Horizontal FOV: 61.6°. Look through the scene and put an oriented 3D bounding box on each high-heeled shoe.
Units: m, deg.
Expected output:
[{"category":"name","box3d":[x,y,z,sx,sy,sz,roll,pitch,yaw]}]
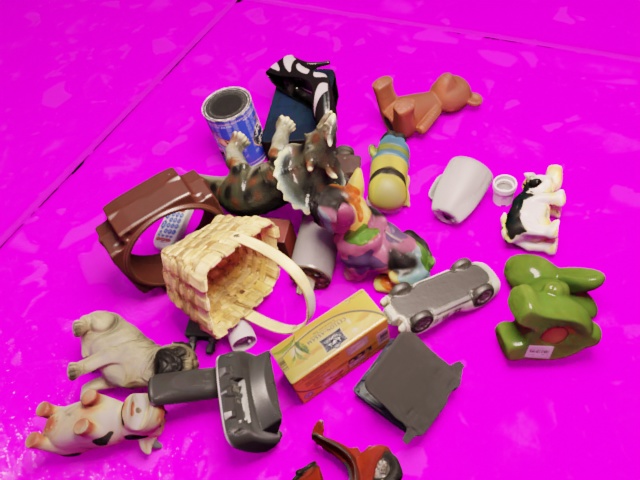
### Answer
[{"category":"high-heeled shoe","box3d":[-0.044,-0.287,1.076,0.145,0.086,0.249,-9,52,10]}]

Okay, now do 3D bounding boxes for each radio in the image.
[{"category":"radio","box3d":[-0.038,-0.269,1.153,0.131,0.073,0.229,2,57,13]}]

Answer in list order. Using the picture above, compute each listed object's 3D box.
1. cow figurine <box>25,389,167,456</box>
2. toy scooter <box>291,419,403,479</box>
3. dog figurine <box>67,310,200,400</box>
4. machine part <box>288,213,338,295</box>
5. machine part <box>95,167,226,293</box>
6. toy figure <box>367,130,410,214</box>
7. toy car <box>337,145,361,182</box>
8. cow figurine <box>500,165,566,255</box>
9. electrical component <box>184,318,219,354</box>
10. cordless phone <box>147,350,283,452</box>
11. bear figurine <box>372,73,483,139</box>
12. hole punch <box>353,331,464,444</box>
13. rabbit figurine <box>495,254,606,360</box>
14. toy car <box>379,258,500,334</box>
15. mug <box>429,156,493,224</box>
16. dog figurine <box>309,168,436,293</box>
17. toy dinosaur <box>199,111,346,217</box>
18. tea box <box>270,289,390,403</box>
[{"category":"cow figurine","box3d":[-0.319,0.278,0.808,0.195,0.127,0.085,-19,51,17]},{"category":"toy scooter","box3d":[0.008,0.321,0.718,0.184,0.075,0.135,-38,56,-19]},{"category":"dog figurine","box3d":[-0.297,0.177,0.889,0.191,0.121,0.172,-6,56,-9]},{"category":"machine part","box3d":[-0.002,-0.003,0.951,0.079,0.079,0.243,3,54,15]},{"category":"machine part","box3d":[-0.264,-0.011,0.938,0.201,0.200,0.087,-34,57,-13]},{"category":"toy figure","box3d":[0.127,-0.131,1.006,0.082,0.089,0.180,-1,57,21]},{"category":"toy car","box3d":[-0.016,-0.134,1.062,0.202,0.053,0.089,-4,59,16]},{"category":"cow figurine","box3d":[0.365,-0.059,0.917,0.098,0.068,0.167,6,55,24]},{"category":"electrical component","box3d":[-0.195,0.150,0.919,0.063,0.021,0.094,1,54,13]},{"category":"cordless phone","box3d":[-0.152,0.236,0.774,0.184,0.088,0.147,-5,51,-14]},{"category":"bear figurine","box3d":[0.220,-0.286,1.075,0.196,0.131,0.120,-29,57,-1]},{"category":"hole punch","box3d":[0.122,0.208,0.778,0.116,0.092,0.142,42,67,1]},{"category":"rabbit figurine","box3d":[0.337,0.078,0.797,0.159,0.121,0.170,-4,39,6]},{"category":"toy car","box3d":[0.189,0.088,0.840,0.202,0.056,0.074,-20,51,-18]},{"category":"mug","box3d":[0.237,-0.085,0.958,0.110,0.080,0.107,12,65,49]},{"category":"dog figurine","box3d":[0.084,-0.013,0.852,0.192,0.219,0.108,15,63,23]},{"category":"toy dinosaur","box3d":[-0.107,-0.107,0.975,0.405,0.131,0.192,-19,46,30]},{"category":"tea box","box3d":[0.019,0.162,0.816,0.170,0.098,0.068,-31,55,-12]}]
